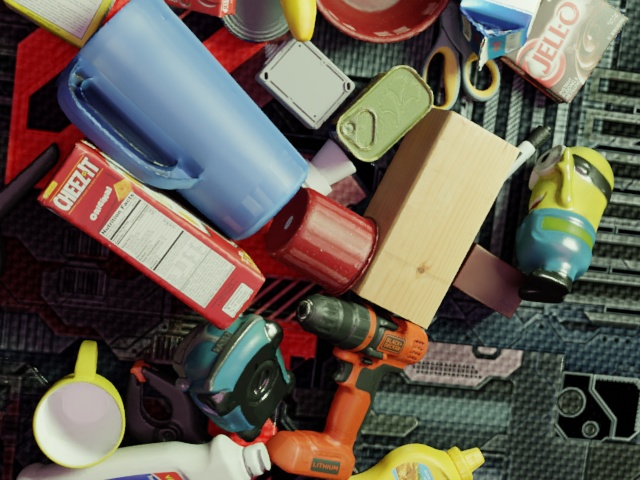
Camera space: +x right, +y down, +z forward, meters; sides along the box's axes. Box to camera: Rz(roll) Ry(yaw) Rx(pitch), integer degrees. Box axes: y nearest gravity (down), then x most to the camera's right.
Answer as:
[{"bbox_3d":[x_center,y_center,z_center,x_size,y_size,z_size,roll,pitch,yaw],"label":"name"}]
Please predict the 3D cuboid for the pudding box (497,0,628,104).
[{"bbox_3d":[0.257,-0.216,1.139,0.090,0.039,0.113,34,90,-9],"label":"pudding box"}]

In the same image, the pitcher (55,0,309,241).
[{"bbox_3d":[-0.133,-0.111,1.037,0.243,0.145,0.149,45,84,-9],"label":"pitcher"}]

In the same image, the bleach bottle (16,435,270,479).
[{"bbox_3d":[-0.175,0.247,1.087,0.251,0.068,0.102,-18,102,8],"label":"bleach bottle"}]

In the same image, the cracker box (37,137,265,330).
[{"bbox_3d":[-0.163,-0.009,1.038,0.213,0.164,0.072,36,91,-11],"label":"cracker box"}]

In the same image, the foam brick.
[{"bbox_3d":[0.180,0.042,1.152,0.078,0.051,0.053,31,92,-10],"label":"foam brick"}]

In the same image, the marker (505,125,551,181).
[{"bbox_3d":[0.205,-0.080,1.158,0.121,0.020,0.020,-44,101,-2],"label":"marker"}]

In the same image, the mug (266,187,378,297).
[{"bbox_3d":[-0.007,0.001,1.092,0.081,0.117,0.093,30,64,-23],"label":"mug"}]

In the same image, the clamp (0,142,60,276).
[{"bbox_3d":[-0.349,-0.017,1.075,0.164,0.036,0.210,3,98,-9],"label":"clamp"}]

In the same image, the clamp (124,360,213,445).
[{"bbox_3d":[-0.147,0.204,1.129,0.120,0.039,0.171,-17,102,-6],"label":"clamp"}]

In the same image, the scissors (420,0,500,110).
[{"bbox_3d":[0.154,-0.233,1.134,0.096,0.016,0.202,8,95,-10],"label":"scissors"}]

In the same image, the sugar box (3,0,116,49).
[{"bbox_3d":[-0.230,-0.287,1.058,0.093,0.048,0.176,30,88,-10],"label":"sugar box"}]

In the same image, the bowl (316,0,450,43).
[{"bbox_3d":[0.058,-0.282,1.095,0.162,0.055,0.162,-1,97,-8],"label":"bowl"}]

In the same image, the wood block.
[{"bbox_3d":[0.108,-0.026,1.109,0.090,0.090,0.206,27,92,-20],"label":"wood block"}]

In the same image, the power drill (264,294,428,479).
[{"bbox_3d":[0.015,0.152,1.104,0.184,0.057,0.188,21,99,-42],"label":"power drill"}]

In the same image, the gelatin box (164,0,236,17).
[{"bbox_3d":[-0.124,-0.265,1.052,0.089,0.030,0.073,20,117,24],"label":"gelatin box"}]

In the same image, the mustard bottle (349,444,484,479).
[{"bbox_3d":[0.091,0.277,1.162,0.191,0.058,0.096,-26,101,-4],"label":"mustard bottle"}]

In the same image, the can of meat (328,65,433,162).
[{"bbox_3d":[0.058,-0.130,1.097,0.102,0.084,0.057,-44,101,-2],"label":"can of meat"}]

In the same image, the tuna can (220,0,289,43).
[{"bbox_3d":[-0.064,-0.245,1.092,0.086,0.034,0.086,-1,96,-8],"label":"tuna can"}]

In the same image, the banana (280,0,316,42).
[{"bbox_3d":[-0.057,-0.285,1.054,0.070,0.037,0.198,-45,79,17],"label":"banana"}]
